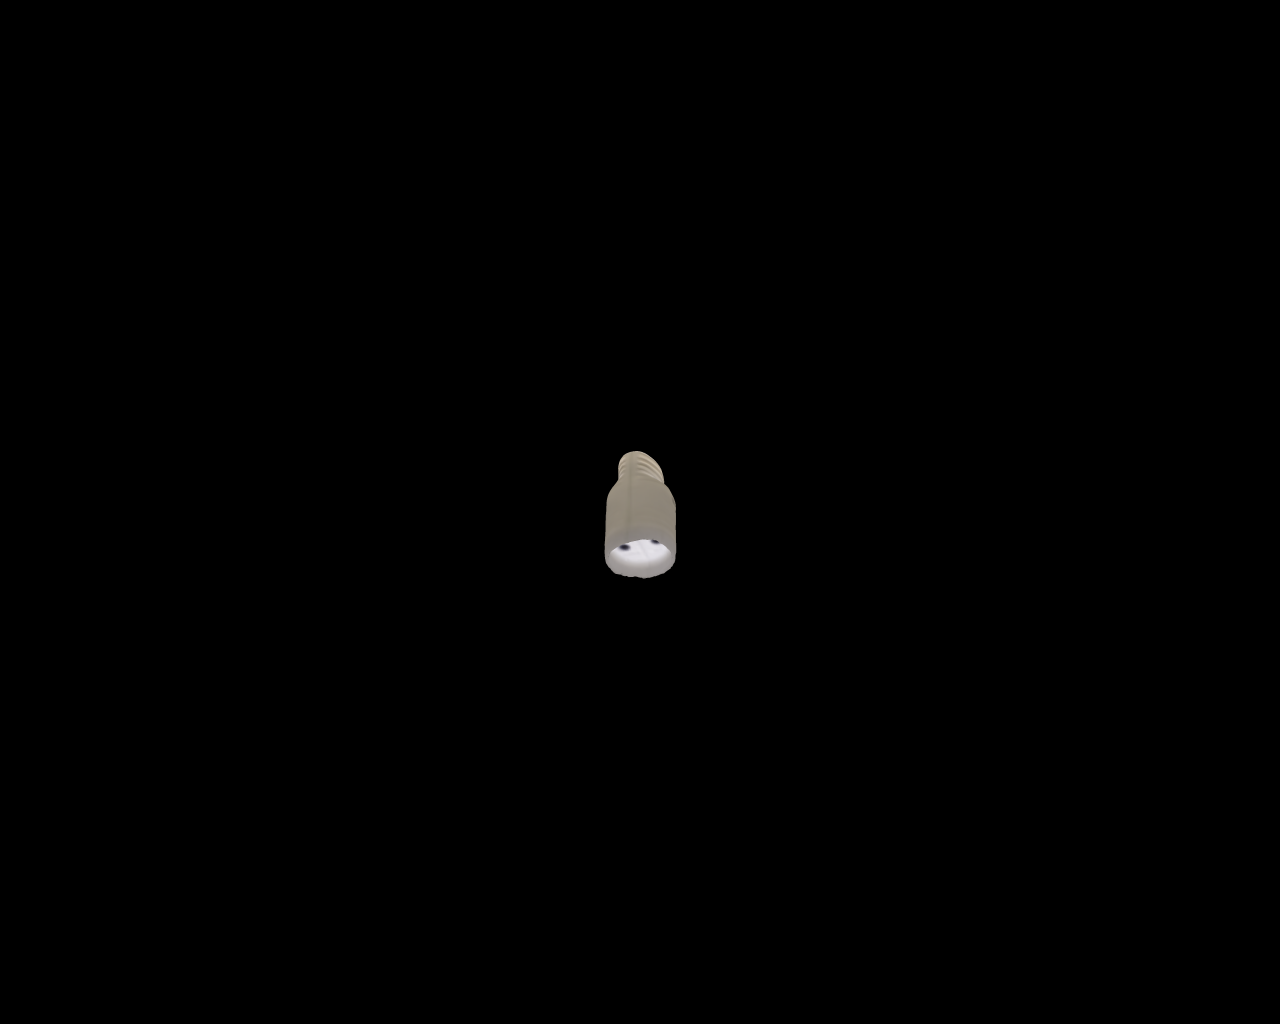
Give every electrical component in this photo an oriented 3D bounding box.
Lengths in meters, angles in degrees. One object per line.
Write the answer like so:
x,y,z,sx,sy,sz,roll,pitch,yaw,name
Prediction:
0.001,-0.003,0.650,0.043,0.081,0.043,0,-38,0,electrical component
